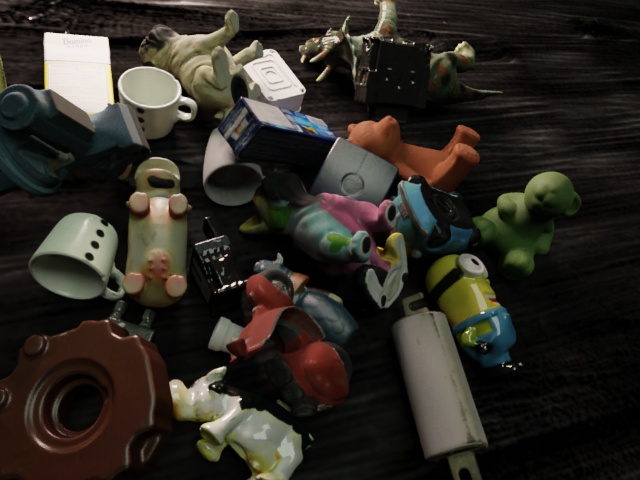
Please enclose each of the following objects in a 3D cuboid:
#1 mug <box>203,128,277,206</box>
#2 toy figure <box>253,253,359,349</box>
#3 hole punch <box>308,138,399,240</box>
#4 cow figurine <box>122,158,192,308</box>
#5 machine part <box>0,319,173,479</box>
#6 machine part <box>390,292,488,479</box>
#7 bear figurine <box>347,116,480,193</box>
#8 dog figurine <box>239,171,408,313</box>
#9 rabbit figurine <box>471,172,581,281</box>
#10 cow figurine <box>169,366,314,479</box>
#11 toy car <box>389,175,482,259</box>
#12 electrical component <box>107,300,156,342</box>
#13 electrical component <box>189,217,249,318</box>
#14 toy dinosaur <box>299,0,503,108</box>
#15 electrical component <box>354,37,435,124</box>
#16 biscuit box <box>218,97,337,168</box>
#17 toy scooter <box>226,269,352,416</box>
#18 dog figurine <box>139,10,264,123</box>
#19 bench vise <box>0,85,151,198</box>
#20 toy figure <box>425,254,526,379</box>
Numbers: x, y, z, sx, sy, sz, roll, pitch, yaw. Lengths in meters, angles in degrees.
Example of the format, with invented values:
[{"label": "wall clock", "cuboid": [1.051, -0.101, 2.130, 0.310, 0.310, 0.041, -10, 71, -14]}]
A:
[{"label": "mug", "cuboid": [-0.119, -0.115, 0.778, 0.109, 0.080, 0.107, -3, 51, -19]}, {"label": "toy figure", "cuboid": [-0.023, 0.081, 0.691, 0.154, 0.057, 0.064, 38, 54, 12]}, {"label": "hole punch", "cuboid": [0.045, -0.076, 0.803, 0.142, 0.092, 0.116, 29, 57, -3]}, {"label": "cow figurine", "cuboid": [-0.200, -0.012, 0.669, 0.085, 0.127, 0.195, 1, 71, -17]}, {"label": "machine part", "cuboid": [-0.235, 0.166, 0.531, 0.179, 0.056, 0.179, -2, 64, 4]}, {"label": "machine part", "cuboid": [0.143, 0.179, 0.668, 0.079, 0.079, 0.243, -2, 58, -19]}, {"label": "bear figurine", "cuboid": [0.140, -0.150, 0.861, 0.196, 0.132, 0.120, 32, 36, -2]}, {"label": "dog figurine", "cuboid": [-0.002, -0.002, 0.733, 0.219, 0.191, 0.108, 14, 48, 35]}, {"label": "rabbit figurine", "cuboid": [0.332, -0.038, 0.818, 0.159, 0.170, 0.121, -28, 70, -31]}, {"label": "cow figurine", "cuboid": [-0.089, 0.193, 0.586, 0.167, 0.068, 0.098, 38, 49, 5]}, {"label": "toy car", "cuboid": [0.154, -0.021, 0.788, 0.161, 0.103, 0.109, 8, 53, -44]}, {"label": "electrical component", "cuboid": [-0.227, 0.116, 0.620, 0.063, 0.021, 0.094, 17, 54, -6]}, {"label": "electrical component", "cuboid": [-0.136, 0.029, 0.677, 0.048, 0.074, 0.119, -20, 70, -29]}, {"label": "toy dinosaur", "cuboid": [0.165, -0.311, 0.988, 0.405, 0.131, 0.192, 23, 65, -8]}, {"label": "electrical component", "cuboid": [0.121, -0.263, 0.893, 0.115, 0.134, 0.058, 0, 18, -15]}, {"label": "biscuit box", "cuboid": [-0.051, -0.149, 0.779, 0.059, 0.063, 0.202, 54, 27, 19]}, {"label": "toy scooter", "cuboid": [-0.041, 0.127, 0.603, 0.184, 0.075, 0.135, 57, 27, -1]}, {"label": "dog figurine", "cuboid": [-0.199, -0.249, 0.827, 0.191, 0.121, 0.172, -3, 62, 23]}, {"label": "bench vise", "cuboid": [-0.340, -0.098, 0.646, 0.241, 0.223, 0.129, -26, 90, 5]}, {"label": "toy figure", "cuboid": [0.210, 0.102, 0.739, 0.089, 0.082, 0.180, -21, 70, 5]}]
